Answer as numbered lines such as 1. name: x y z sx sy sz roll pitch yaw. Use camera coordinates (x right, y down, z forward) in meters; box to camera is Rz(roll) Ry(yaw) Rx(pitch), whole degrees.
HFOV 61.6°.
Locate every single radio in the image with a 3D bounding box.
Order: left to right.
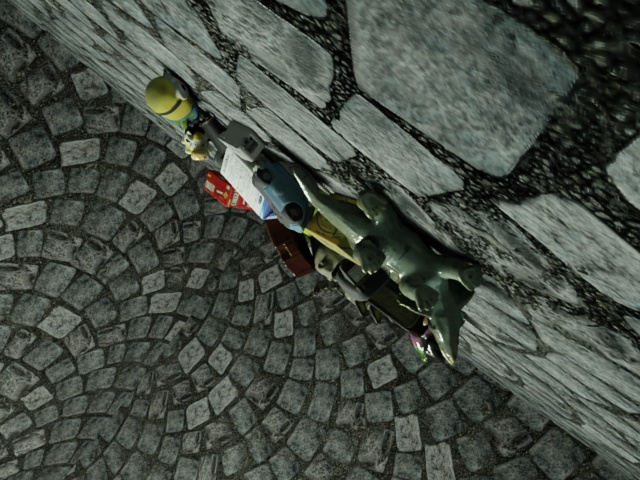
1. radio: 0.163 0.100 1.200 0.230 0.131 0.073 35 175 31

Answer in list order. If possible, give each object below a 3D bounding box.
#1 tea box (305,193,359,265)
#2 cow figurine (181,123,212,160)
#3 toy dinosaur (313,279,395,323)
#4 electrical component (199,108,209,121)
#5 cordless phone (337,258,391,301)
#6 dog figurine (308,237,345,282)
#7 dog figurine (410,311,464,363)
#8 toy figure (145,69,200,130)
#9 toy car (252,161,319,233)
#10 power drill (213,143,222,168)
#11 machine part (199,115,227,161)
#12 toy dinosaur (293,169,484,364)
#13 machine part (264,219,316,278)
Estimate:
1. tea box: 0.048 -0.025 1.021 0.068 0.098 0.170 39 174 -24
2. cow figurine: -0.313 -0.269 1.370 0.167 0.068 0.098 -125 32 -52
3. toy dinosaur: 0.126 0.143 1.524 0.471 0.105 0.199 10 -156 -40
4. electrical component: -0.284 -0.300 1.316 0.063 0.021 0.094 37 177 9
5. cordless phone: 0.096 0.052 1.107 0.089 0.146 0.184 45 173 0
6. dog figurine: -0.003 -0.001 1.292 0.191 0.121 0.172 36 -158 19
7. dog figurine: 0.242 0.198 1.387 0.219 0.191 0.108 22 -179 3
8. toy figure: -0.319 -0.296 1.180 0.082 0.089 0.180 32 173 5
9. toy car: -0.058 -0.098 1.056 0.161 0.103 0.109 54 169 -6
10. power drill: -0.215 -0.210 1.430 0.232 0.086 0.207 39 169 -29
11. machine part: -0.228 -0.235 1.275 0.138 0.084 0.039 47 -162 -14
12. toy dinosaur: 0.117 0.019 0.863 0.405 0.131 0.192 44 175 -5
13. machine part: -0.072 0.003 1.264 0.179 0.056 0.179 62 -175 -10
